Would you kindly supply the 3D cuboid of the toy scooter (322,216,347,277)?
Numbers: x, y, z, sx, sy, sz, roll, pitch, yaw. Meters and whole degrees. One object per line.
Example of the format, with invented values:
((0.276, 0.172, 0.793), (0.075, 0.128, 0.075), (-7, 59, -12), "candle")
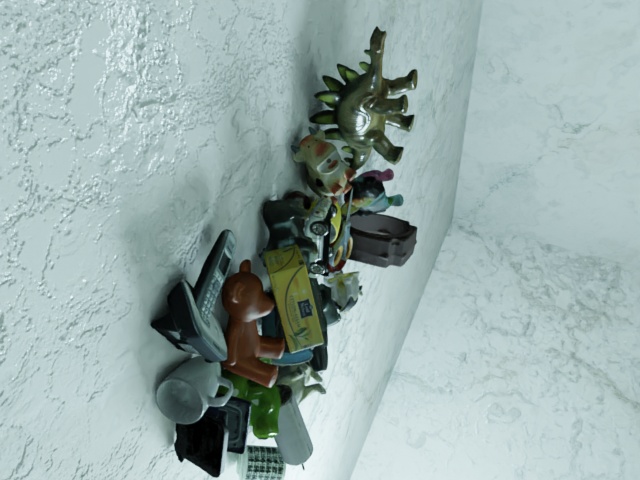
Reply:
((0.018, 0.026, 1.310), (0.135, 0.075, 0.183), (-55, 151, -41), "toy scooter")

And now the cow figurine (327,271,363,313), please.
((0.072, 0.128, 1.351), (0.167, 0.068, 0.098), (-13, 93, -74), "cow figurine")

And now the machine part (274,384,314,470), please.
((-0.072, 0.404, 1.175), (0.079, 0.079, 0.243), (-49, 128, -50), "machine part")

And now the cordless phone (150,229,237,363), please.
((-0.169, 0.085, 0.840), (0.146, 0.089, 0.184), (72, 35, -58), "cordless phone")

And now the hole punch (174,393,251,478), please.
((-0.185, 0.326, 0.934), (0.092, 0.116, 0.142), (-24, 126, -56), "hole punch")

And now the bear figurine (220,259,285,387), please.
((-0.117, 0.144, 0.958), (0.120, 0.132, 0.195), (-76, -178, -65), "bear figurine")

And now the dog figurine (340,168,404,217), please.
((0.093, -0.111, 1.328), (0.219, 0.192, 0.108), (-13, 88, -47), "dog figurine")

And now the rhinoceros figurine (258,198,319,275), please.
((-0.063, 0.014, 1.029), (0.073, 0.112, 0.190), (-126, -153, -65), "rhinoceros figurine")

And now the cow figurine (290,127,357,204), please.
((0.007, -0.148, 1.087), (0.085, 0.127, 0.195), (-49, 173, -9), "cow figurine")

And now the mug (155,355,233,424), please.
((-0.192, 0.232, 0.869), (0.107, 0.110, 0.080), (-57, 144, -68), "mug")

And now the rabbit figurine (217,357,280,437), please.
((-0.144, 0.291, 1.032), (0.170, 0.121, 0.159), (48, 57, -51), "rabbit figurine")

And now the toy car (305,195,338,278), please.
((-0.002, -0.003, 1.128), (0.073, 0.056, 0.201), (-65, 164, -45), "toy car")

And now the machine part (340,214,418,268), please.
((0.151, -0.006, 1.451), (0.201, 0.202, 0.087), (-34, 135, -60), "machine part")

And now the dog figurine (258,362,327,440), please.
((-0.097, 0.366, 1.289), (0.190, 0.121, 0.172), (-42, -169, 3), "dog figurine")

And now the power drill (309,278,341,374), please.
((-0.008, 0.186, 1.276), (0.207, 0.086, 0.232), (-3, 79, -73), "power drill")

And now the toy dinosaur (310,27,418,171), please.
((0.086, -0.239, 1.084), (0.470, 0.199, 0.105), (87, 28, -62), "toy dinosaur")

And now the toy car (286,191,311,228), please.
((-0.059, -0.002, 1.111), (0.089, 0.053, 0.202), (-32, 134, -67), "toy car")

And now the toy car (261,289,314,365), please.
((-0.080, 0.188, 1.132), (0.103, 0.109, 0.161), (134, -51, -58), "toy car")

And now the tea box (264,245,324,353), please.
((-0.048, 0.106, 0.982), (0.098, 0.068, 0.169), (-117, -165, -66), "tea box")
